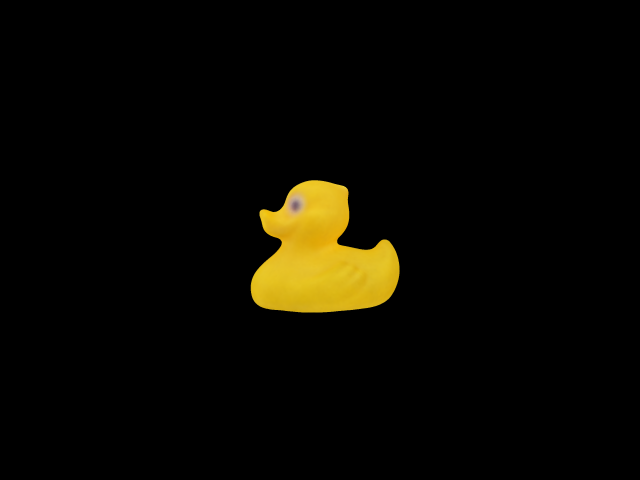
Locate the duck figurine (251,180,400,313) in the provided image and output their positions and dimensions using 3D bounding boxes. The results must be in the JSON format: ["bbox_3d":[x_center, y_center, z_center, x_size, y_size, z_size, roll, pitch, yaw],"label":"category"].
[{"bbox_3d":[0.004,0.001,0.400,0.104,0.086,0.077,-1,7,-4],"label":"duck figurine"}]
